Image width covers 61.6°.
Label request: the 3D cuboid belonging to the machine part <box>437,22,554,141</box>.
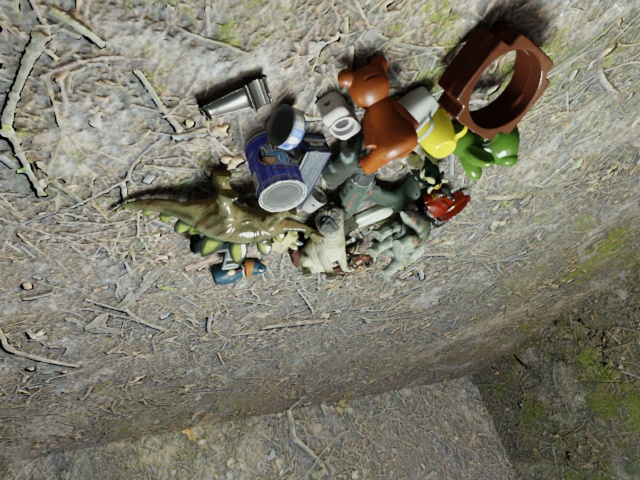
[{"bbox_3d":[0.356,-0.323,1.103,0.201,0.087,0.201,17,118,-39],"label":"machine part"}]

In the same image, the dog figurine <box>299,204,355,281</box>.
[{"bbox_3d":[0.001,-0.005,1.397,0.173,0.190,0.121,2,-161,34],"label":"dog figurine"}]

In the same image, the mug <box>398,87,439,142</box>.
[{"bbox_3d":[0.202,-0.266,1.141,0.107,0.110,0.080,-43,143,14],"label":"mug"}]

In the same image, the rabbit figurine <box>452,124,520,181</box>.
[{"bbox_3d":[0.376,-0.222,1.286,0.170,0.159,0.121,3,156,-7],"label":"rabbit figurine"}]

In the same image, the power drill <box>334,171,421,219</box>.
[{"bbox_3d":[0.150,-0.131,1.352,0.207,0.086,0.232,-2,148,-34],"label":"power drill"}]

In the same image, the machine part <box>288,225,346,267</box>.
[{"bbox_3d":[-0.008,0.020,1.533,0.179,0.056,0.179,-13,151,-8],"label":"machine part"}]

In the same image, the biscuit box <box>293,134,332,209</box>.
[{"bbox_3d":[-0.045,-0.151,1.226,0.063,0.059,0.202,-3,146,-29],"label":"biscuit box"}]

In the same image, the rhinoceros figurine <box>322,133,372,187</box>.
[{"bbox_3d":[0.079,-0.185,1.191,0.190,0.112,0.073,-28,147,30],"label":"rhinoceros figurine"}]

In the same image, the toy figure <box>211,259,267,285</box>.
[{"bbox_3d":[-0.226,0.087,1.516,0.154,0.064,0.057,-14,112,-18],"label":"toy figure"}]

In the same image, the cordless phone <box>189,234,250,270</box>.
[{"bbox_3d":[-0.263,0.030,1.380,0.147,0.089,0.184,-7,152,-20],"label":"cordless phone"}]

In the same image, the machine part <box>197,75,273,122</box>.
[{"bbox_3d":[-0.159,-0.260,1.005,0.139,0.039,0.084,-19,155,-3],"label":"machine part"}]

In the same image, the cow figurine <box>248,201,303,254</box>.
[{"bbox_3d":[-0.112,-0.031,1.368,0.127,0.085,0.194,-9,148,-5],"label":"cow figurine"}]

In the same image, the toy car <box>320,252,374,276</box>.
[{"bbox_3d":[0.080,0.078,1.631,0.089,0.053,0.202,9,162,-33],"label":"toy car"}]

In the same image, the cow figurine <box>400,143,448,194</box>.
[{"bbox_3d":[0.275,-0.166,1.347,0.068,0.098,0.167,-38,145,18],"label":"cow figurine"}]

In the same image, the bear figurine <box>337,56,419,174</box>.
[{"bbox_3d":[0.109,-0.247,1.062,0.120,0.196,0.132,-30,178,-16],"label":"bear figurine"}]

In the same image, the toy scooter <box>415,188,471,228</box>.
[{"bbox_3d":[0.355,-0.101,1.523,0.135,0.075,0.183,-31,151,19],"label":"toy scooter"}]

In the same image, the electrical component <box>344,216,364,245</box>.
[{"bbox_3d":[0.066,-0.033,1.453,0.078,0.102,0.045,-31,-168,-7],"label":"electrical component"}]

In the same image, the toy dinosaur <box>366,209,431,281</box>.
[{"bbox_3d":[0.239,-0.015,1.467,0.192,0.131,0.404,-37,169,-22],"label":"toy dinosaur"}]

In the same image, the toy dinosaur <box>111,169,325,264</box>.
[{"bbox_3d":[-0.217,-0.048,1.197,0.471,0.105,0.198,16,125,-11],"label":"toy dinosaur"}]
